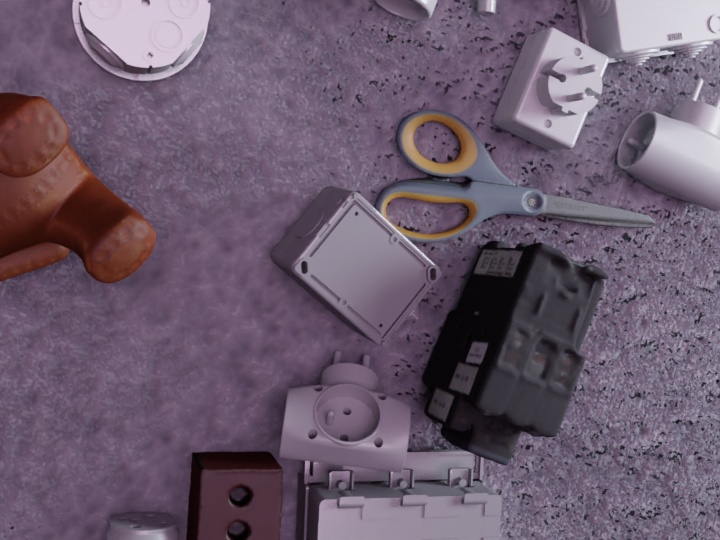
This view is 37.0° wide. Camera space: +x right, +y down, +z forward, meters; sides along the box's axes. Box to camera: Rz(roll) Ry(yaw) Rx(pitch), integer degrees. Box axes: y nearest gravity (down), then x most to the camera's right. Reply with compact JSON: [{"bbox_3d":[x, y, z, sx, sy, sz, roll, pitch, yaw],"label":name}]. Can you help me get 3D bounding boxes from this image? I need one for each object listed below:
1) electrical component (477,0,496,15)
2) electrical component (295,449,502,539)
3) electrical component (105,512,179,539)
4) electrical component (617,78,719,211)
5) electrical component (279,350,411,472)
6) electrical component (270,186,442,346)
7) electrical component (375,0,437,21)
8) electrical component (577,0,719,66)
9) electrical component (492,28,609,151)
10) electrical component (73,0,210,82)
[{"bbox_3d":[0.084,-0.198,0.698,0.035,0.035,0.061,2,96,-15],"label":"electrical component"},{"bbox_3d":[0.025,0.158,0.690,0.121,0.063,0.078,2,93,-15],"label":"electrical component"},{"bbox_3d":[-0.134,0.181,0.659,0.045,0.045,0.055,3,92,-15],"label":"electrical component"},{"bbox_3d":[0.227,-0.091,0.738,0.077,0.044,0.079,22,88,-15],"label":"electrical component"},{"bbox_3d":[-0.008,0.085,0.681,0.077,0.044,0.079,8,53,-2],"label":"electrical component"},{"bbox_3d":[0.000,0.000,0.678,0.096,0.061,0.061,42,83,-22],"label":"electrical component"},{"bbox_3d":[0.034,-0.188,0.683,0.040,0.040,0.046,23,82,-15],"label":"electrical component"},{"bbox_3d":[0.195,-0.189,0.721,0.100,0.048,0.099,-10,96,-14],"label":"electrical component"},{"bbox_3d":[0.130,-0.117,0.693,0.047,0.077,0.065,23,87,-15],"label":"electrical component"},{"bbox_3d":[-0.128,-0.153,0.634,0.080,0.051,0.080,-1,94,-15],"label":"electrical component"}]
